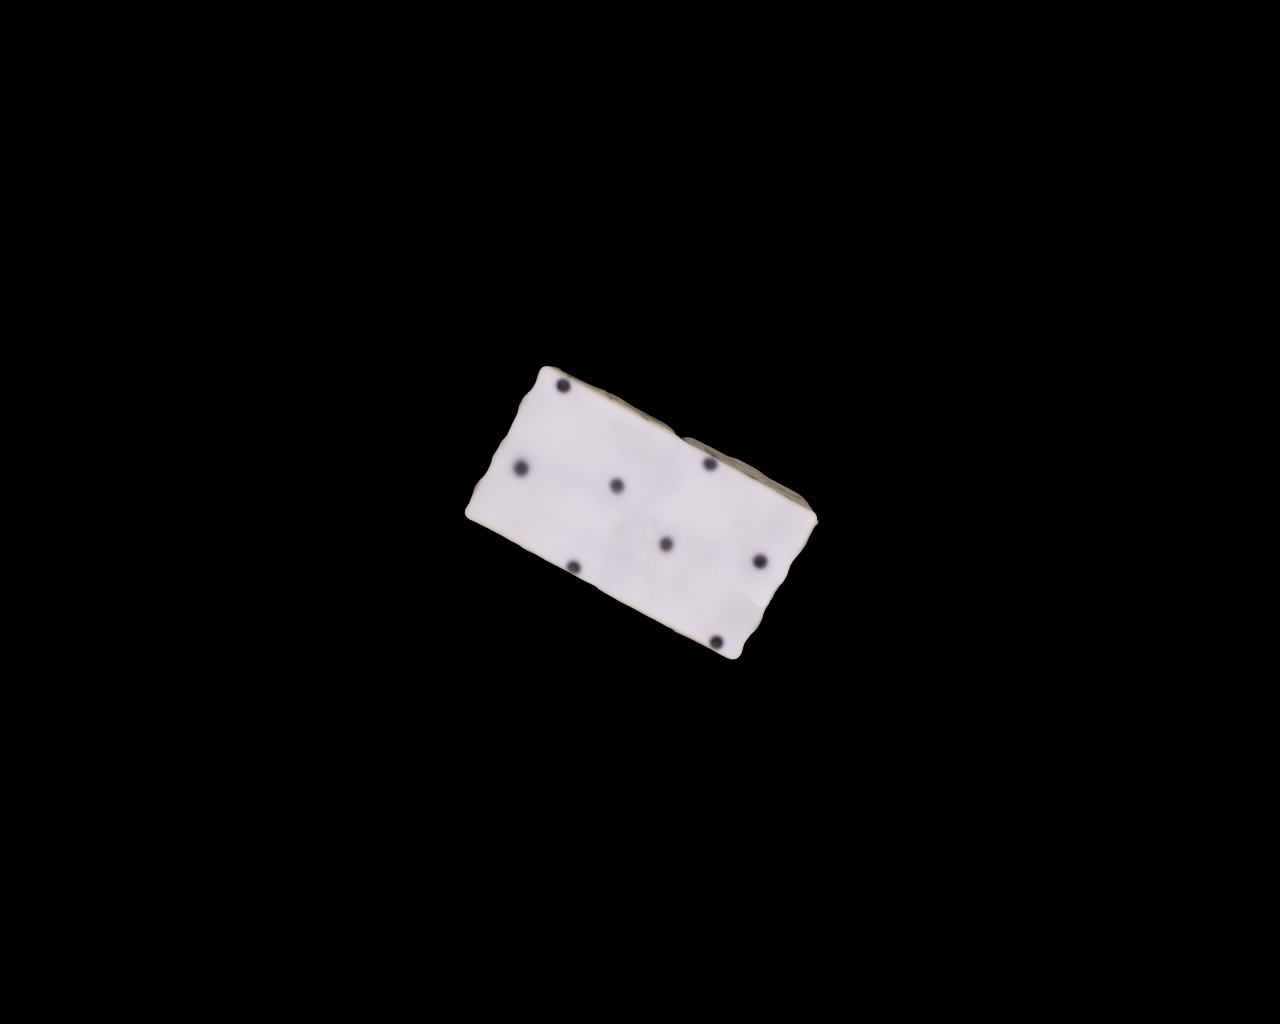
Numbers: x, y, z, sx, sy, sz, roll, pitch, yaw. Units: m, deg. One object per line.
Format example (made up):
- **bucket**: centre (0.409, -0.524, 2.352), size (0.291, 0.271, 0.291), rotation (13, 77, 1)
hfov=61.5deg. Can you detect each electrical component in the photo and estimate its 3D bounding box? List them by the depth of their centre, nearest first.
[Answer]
- **electrical component**: centre (0.001, -0.003, 0.650), size (0.186, 0.105, 0.060), rotation (28, 7, -4)
